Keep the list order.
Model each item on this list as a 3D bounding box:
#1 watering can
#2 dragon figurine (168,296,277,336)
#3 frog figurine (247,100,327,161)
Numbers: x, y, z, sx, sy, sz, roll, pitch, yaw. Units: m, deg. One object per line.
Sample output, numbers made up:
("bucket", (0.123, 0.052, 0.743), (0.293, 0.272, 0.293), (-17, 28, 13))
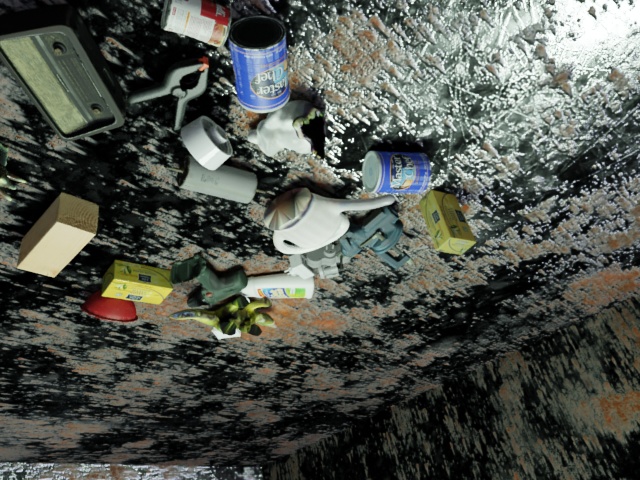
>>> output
("watering can", (0.004, -0.067, 1.334), (0.344, 0.106, 0.221), (-31, 141, 24))
("dragon figurine", (-0.306, 0.247, 1.627), (0.409, 0.124, 0.240), (10, 163, -32))
("frog figurine", (-0.069, -0.235, 1.106), (0.160, 0.123, 0.136), (7, 171, 38))
